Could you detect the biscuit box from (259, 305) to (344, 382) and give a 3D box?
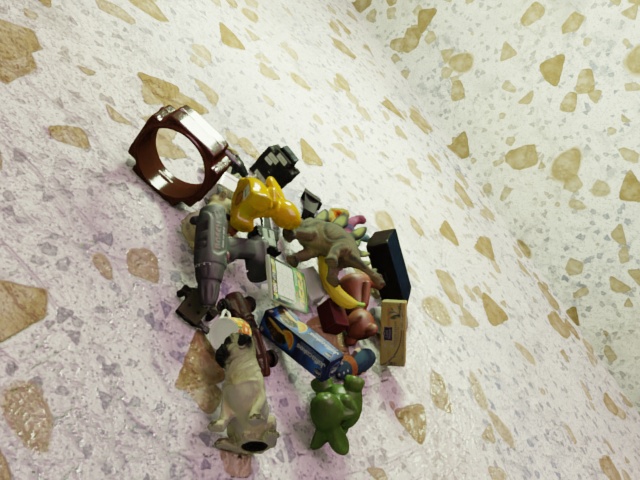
[{"bbox_3d":[-0.044,0.226,1.194,0.203,0.062,0.059,33,24,27],"label":"biscuit box"}]

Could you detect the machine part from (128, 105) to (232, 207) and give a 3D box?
[{"bbox_3d":[-0.325,-0.190,1.241,0.201,0.201,0.087,44,34,-8],"label":"machine part"}]

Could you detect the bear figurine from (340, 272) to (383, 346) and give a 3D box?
[{"bbox_3d":[0.116,0.188,1.456,0.132,0.120,0.196,19,43,-44],"label":"bear figurine"}]

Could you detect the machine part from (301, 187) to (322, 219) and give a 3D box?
[{"bbox_3d":[-0.030,-0.107,1.672,0.084,0.039,0.139,43,30,-19],"label":"machine part"}]

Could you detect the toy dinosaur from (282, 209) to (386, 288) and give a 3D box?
[{"bbox_3d":[-0.003,-0.004,1.417,0.472,0.104,0.198,32,41,32],"label":"toy dinosaur"}]

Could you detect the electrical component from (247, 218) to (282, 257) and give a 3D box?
[{"bbox_3d":[-0.149,-0.009,1.408,0.074,0.048,0.119,17,43,-42],"label":"electrical component"}]

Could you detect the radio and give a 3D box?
[{"bbox_3d":[0.214,0.086,1.637,0.131,0.073,0.229,-55,132,-59],"label":"radio"}]

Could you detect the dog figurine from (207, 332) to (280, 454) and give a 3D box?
[{"bbox_3d":[-0.137,0.290,1.025,0.121,0.172,0.191,-4,44,-1],"label":"dog figurine"}]

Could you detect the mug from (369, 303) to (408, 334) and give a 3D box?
[{"bbox_3d":[0.187,0.223,1.542,0.107,0.081,0.110,22,44,-22],"label":"mug"}]

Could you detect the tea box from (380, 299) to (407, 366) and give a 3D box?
[{"bbox_3d":[0.198,0.246,1.438,0.098,0.068,0.169,25,66,-78],"label":"tea box"}]

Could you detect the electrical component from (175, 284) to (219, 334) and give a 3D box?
[{"bbox_3d":[-0.258,0.140,1.122,0.102,0.045,0.078,37,62,-13],"label":"electrical component"}]

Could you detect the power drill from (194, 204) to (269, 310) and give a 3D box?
[{"bbox_3d":[-0.196,0.047,1.179,0.207,0.086,0.232,14,62,-51],"label":"power drill"}]

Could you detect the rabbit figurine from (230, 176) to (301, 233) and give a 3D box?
[{"bbox_3d":[-0.128,-0.078,1.320,0.173,0.121,0.162,21,26,-26],"label":"rabbit figurine"}]

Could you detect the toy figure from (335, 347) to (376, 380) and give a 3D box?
[{"bbox_3d":[0.081,0.312,1.336,0.154,0.058,0.064,-11,59,-49],"label":"toy figure"}]

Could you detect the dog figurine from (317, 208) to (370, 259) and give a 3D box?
[{"bbox_3d":[0.041,0.009,1.568,0.192,0.108,0.219,18,44,30],"label":"dog figurine"}]

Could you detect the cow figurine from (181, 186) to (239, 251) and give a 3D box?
[{"bbox_3d":[-0.258,-0.051,1.291,0.127,0.085,0.195,56,32,0],"label":"cow figurine"}]

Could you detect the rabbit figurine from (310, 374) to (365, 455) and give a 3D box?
[{"bbox_3d":[0.017,0.363,1.133,0.170,0.121,0.159,33,63,-70],"label":"rabbit figurine"}]

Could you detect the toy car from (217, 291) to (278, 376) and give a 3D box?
[{"bbox_3d":[-0.155,0.201,1.172,0.089,0.053,0.202,8,48,-52],"label":"toy car"}]

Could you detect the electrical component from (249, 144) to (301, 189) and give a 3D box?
[{"bbox_3d":[-0.126,-0.212,1.575,0.115,0.134,0.058,52,32,2],"label":"electrical component"}]

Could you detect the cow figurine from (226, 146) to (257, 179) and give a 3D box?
[{"bbox_3d":[-0.228,-0.184,1.456,0.167,0.098,0.068,43,26,-9],"label":"cow figurine"}]
